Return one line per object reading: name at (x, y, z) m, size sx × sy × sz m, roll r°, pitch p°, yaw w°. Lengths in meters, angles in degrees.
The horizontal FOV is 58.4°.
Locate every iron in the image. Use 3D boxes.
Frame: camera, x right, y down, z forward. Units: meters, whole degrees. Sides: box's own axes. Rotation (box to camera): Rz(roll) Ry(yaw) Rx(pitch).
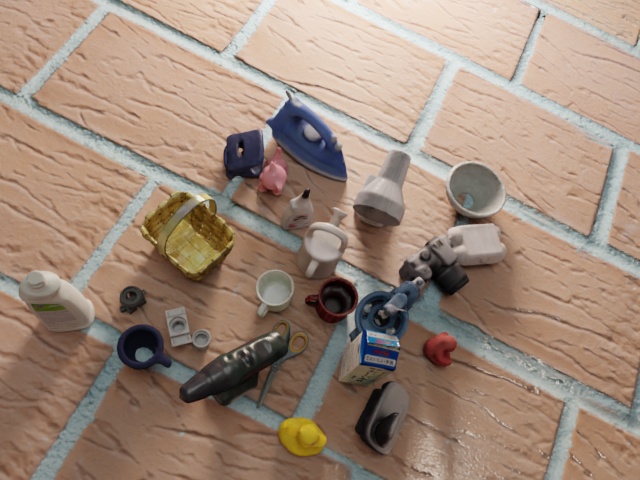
iron at (-0.012, -0.268, 1.462) m, size 0.258 × 0.141 × 0.119 m, roll 41°, pitch 65°, yaw 8°

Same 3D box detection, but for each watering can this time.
watering can at (0.010, 0.004, 1.317) m, size 0.101 × 0.194 × 0.173 m, roll 7°, pitch 65°, yaw -9°

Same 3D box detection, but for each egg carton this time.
egg carton at (0.399, 0.013, 1.465) m, size 0.150 × 0.069 × 0.107 m, roll -6°, pitch 68°, yaw -14°

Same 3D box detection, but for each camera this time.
camera at (0.291, 0.072, 1.399) m, size 0.143 × 0.100 × 0.136 m, roll -34°, pitch 77°, yaw -23°

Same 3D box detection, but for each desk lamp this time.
desk lamp at (0.150, -0.112, 1.388) m, size 0.118 × 0.213 × 0.203 m, roll 22°, pitch 64°, yaw -1°

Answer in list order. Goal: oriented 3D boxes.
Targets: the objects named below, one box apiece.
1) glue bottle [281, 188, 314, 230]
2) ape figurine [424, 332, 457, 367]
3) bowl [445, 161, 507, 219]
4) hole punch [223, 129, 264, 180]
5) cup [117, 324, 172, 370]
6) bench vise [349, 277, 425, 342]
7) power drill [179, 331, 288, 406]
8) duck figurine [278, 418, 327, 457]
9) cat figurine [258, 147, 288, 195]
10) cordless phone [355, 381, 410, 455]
glue bottle at (-0.045, -0.077, 1.353) m, size 0.078 × 0.173 × 0.037 m, roll -13°, pitch 70°, yaw -17°
ape figurine at (0.286, 0.247, 1.325) m, size 0.076 × 0.092 × 0.078 m, roll 22°, pitch 64°, yaw -1°
bowl at (0.403, -0.121, 1.523) m, size 0.167 × 0.074 × 0.167 m, roll 5°, pitch 66°, yaw -10°
hole punch at (-0.190, -0.216, 1.429) m, size 0.101 × 0.091 × 0.108 m, roll 0°, pitch 66°, yaw -12°
cup at (-0.357, 0.237, 1.191) m, size 0.117 × 0.095 × 0.092 m, roll 30°, pitch 64°, yaw 2°
bench vise at (0.157, 0.139, 1.275) m, size 0.121 × 0.219 × 0.208 m, roll 30°, pitch 64°, yaw 3°
power drill at (-0.174, 0.271, 1.152) m, size 0.230 × 0.208 × 0.075 m, roll -30°, pitch 75°, yaw -22°
duck figurine at (-0.033, 0.406, 1.190) m, size 0.104 × 0.086 × 0.077 m, roll 23°, pitch 64°, yaw -1°
cat figurine at (-0.112, -0.168, 1.410) m, size 0.067 × 0.117 × 0.128 m, roll 13°, pitch 65°, yaw -6°
cordless phone at (0.152, 0.363, 1.193) m, size 0.094 × 0.185 × 0.148 m, roll 27°, pitch 64°, yaw 1°
